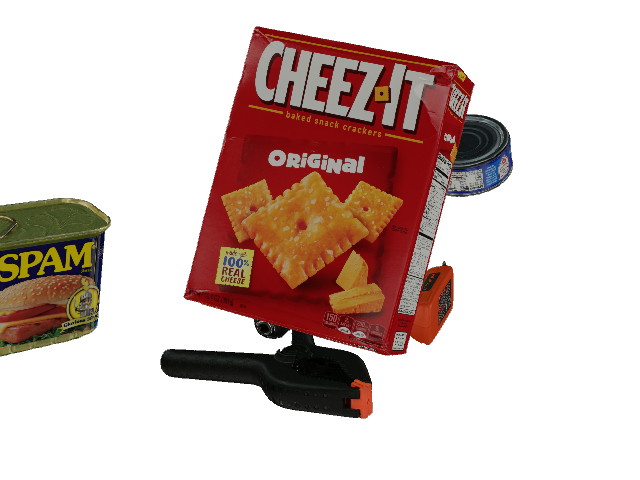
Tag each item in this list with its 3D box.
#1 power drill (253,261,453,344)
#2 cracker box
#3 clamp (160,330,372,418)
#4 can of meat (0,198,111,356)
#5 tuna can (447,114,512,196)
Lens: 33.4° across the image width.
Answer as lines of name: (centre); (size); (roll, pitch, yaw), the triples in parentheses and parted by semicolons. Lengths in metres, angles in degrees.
power drill: (0.039, 0.063, 1.155); (0.188, 0.057, 0.184); (9, 29, 22)
cracker box: (0.006, -0.037, 0.795); (0.164, 0.214, 0.072); (14, -1, 18)
clamp: (-0.020, 0.111, 0.961); (0.210, 0.036, 0.164); (12, 22, 43)
can of meat: (-0.195, 0.024, 0.712); (0.101, 0.084, 0.058); (-10, 29, -39)
tuna can: (0.131, -0.079, 0.973); (0.086, 0.034, 0.086); (-8, 39, 6)
